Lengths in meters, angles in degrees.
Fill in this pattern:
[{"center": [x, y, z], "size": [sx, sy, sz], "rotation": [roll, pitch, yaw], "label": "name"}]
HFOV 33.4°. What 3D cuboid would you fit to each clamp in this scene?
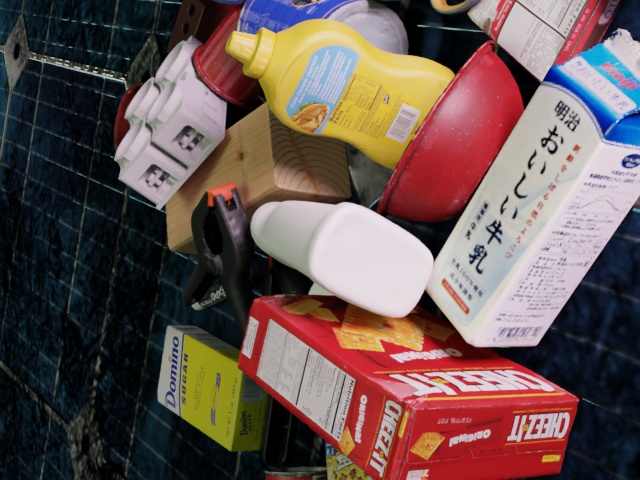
[{"center": [-0.101, 0.020, 1.040], "size": [0.120, 0.039, 0.171], "rotation": [18, 121, 38], "label": "clamp"}, {"center": [-0.024, 0.104, 1.027], "size": [0.165, 0.036, 0.210], "rotation": [142, 129, -61], "label": "clamp"}]

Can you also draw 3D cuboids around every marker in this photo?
[{"center": [-0.105, 0.056, 1.174], "size": [0.121, 0.020, 0.020], "rotation": [-25, 66, 50], "label": "marker"}]

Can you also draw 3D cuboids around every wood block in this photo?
[{"center": [-0.069, -0.056, 1.080], "size": [0.207, 0.090, 0.091], "rotation": [-26, 64, 50], "label": "wood block"}]

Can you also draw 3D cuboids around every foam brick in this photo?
[{"center": [-0.132, -0.237, 1.220], "size": [0.053, 0.051, 0.078], "rotation": [45, 121, 46], "label": "foam brick"}]

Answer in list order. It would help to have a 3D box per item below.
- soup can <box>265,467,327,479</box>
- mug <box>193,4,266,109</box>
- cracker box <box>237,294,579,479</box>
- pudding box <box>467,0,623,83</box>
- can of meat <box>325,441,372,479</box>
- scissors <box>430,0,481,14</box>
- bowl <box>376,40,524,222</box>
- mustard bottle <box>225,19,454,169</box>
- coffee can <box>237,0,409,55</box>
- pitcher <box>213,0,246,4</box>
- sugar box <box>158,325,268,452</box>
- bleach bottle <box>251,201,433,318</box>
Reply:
[{"center": [-0.016, 0.263, 0.986], "size": [0.069, 0.068, 0.102], "rotation": [-12, 77, 53], "label": "soup can"}, {"center": [-0.064, -0.187, 1.098], "size": [0.117, 0.093, 0.082], "rotation": [53, 125, 14], "label": "mug"}, {"center": [0.062, 0.107, 0.817], "size": [0.214, 0.163, 0.072], "rotation": [29, 111, 52], "label": "cracker box"}, {"center": [0.170, -0.181, 0.809], "size": [0.114, 0.039, 0.090], "rotation": [53, 128, 41], "label": "pudding box"}, {"center": [0.048, 0.201, 0.916], "size": [0.102, 0.057, 0.084], "rotation": [-24, 65, 51], "label": "can of meat"}, {"center": [0.140, -0.244, 0.795], "size": [0.202, 0.016, 0.096], "rotation": [-38, 64, 52], "label": "scissors"}, {"center": [0.110, -0.070, 0.818], "size": [0.055, 0.161, 0.162], "rotation": [35, 120, 9], "label": "bowl"}, {"center": [0.012, -0.129, 0.887], "size": [0.096, 0.191, 0.058], "rotation": [-61, 20, 29], "label": "mustard bottle"}, {"center": [0.000, -0.182, 0.988], "size": [0.140, 0.102, 0.103], "rotation": [34, 113, 51], "label": "coffee can"}, {"center": [-0.098, -0.344, 1.090], "size": [0.145, 0.149, 0.243], "rotation": [-31, 47, 21], "label": "pitcher"}, {"center": [-0.118, 0.157, 1.157], "size": [0.177, 0.048, 0.093], "rotation": [15, 98, 52], "label": "sugar box"}, {"center": [-0.006, 0.001, 0.896], "size": [0.068, 0.102, 0.251], "rotation": [-63, 24, -3], "label": "bleach bottle"}]
